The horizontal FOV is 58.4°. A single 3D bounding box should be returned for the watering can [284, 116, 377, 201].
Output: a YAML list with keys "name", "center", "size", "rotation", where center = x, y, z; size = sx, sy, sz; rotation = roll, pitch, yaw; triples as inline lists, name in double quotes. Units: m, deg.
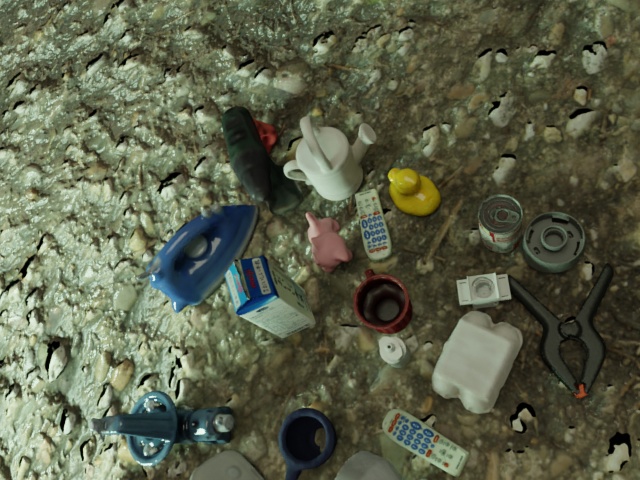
- name: "watering can"
  center: [0.015, -0.159, 1.040]
  size: [0.173, 0.194, 0.100]
  rotation: [-39, 63, 1]

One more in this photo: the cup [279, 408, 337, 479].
- name: "cup"
  center: [-0.014, 0.333, 0.920]
  size: [0.091, 0.095, 0.118]
  rotation: [17, 76, 23]

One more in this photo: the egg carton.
- name: "egg carton"
  center: [0.246, 0.190, 0.903]
  size: [0.107, 0.069, 0.150]
  rotation: [23, 79, 24]

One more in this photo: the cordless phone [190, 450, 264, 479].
- name: "cordless phone"
  center: [-0.154, 0.403, 0.888]
  size: [0.147, 0.185, 0.094]
  rotation: [38, 85, 26]

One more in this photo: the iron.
- name: "iron"
  center: [-0.230, 0.007, 1.087]
  size: [0.118, 0.142, 0.258]
  rotation: [38, 85, 26]

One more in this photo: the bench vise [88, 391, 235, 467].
- name: "bench vise"
  center: [-0.255, 0.295, 0.943]
  size: [0.207, 0.220, 0.121]
  rotation: [-26, 64, 8]

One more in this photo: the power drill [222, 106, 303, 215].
- name: "power drill"
  center: [-0.106, -0.130, 1.060]
  size: [0.075, 0.209, 0.229]
  rotation: [-28, 64, 6]

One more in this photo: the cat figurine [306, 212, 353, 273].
- name: "cat figurine"
  center: [0.009, 0.004, 1.023]
  size: [0.067, 0.118, 0.127]
  rotation: [-30, 64, 5]

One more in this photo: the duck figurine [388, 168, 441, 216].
- name: "duck figurine"
  center: [0.165, -0.094, 1.026]
  size: [0.104, 0.086, 0.077]
  rotation: [36, 84, 26]

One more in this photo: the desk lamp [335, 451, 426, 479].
- name: "desk lamp"
  center: [0.130, 0.382, 0.788]
  size: [0.202, 0.214, 0.118]
  rotation: [16, 76, 23]

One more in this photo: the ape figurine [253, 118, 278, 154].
- name: "ape figurine"
  center: [-0.130, -0.215, 1.165]
  size: [0.077, 0.092, 0.076]
  rotation: [-22, 65, 9]
